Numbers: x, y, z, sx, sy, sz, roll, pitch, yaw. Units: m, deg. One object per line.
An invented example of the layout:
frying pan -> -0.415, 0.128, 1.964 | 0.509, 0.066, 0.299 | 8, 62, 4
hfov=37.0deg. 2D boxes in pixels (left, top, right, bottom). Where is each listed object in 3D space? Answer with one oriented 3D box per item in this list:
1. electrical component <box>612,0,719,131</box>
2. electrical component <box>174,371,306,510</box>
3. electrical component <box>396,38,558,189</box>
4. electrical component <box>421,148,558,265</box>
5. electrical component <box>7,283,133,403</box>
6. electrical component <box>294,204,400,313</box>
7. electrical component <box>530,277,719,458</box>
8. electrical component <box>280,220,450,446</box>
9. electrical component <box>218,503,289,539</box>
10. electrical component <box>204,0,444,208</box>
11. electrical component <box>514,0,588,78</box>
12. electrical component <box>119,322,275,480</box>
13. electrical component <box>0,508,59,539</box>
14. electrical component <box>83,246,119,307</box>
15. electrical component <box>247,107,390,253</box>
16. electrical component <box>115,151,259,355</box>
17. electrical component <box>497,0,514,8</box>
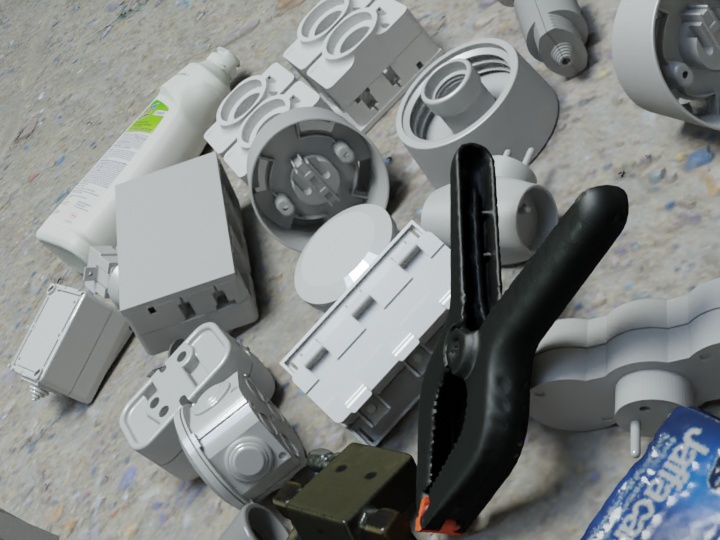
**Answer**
electrical component -> 0.197, -0.131, 0.616 | 0.099, 0.099, 0.064 | -53, 31, -9
electrical component -> -0.074, 0.107, 0.671 | 0.051, 0.080, 0.080 | -38, 37, 2
electrical component -> 0.075, -0.112, 0.745 | 0.108, 0.060, 0.108 | -26, 41, 25
electrical component -> 0.088, -0.046, 0.684 | 0.077, 0.043, 0.079 | 1, 57, 46
electrical component -> -0.241, 0.068, 0.893 | 0.062, 0.061, 0.096 | 9, 70, 49
electrical component -> 0.000, 0.000, 0.722 | 0.080, 0.051, 0.080 | -26, 41, 25
electrical component -> 0.143, 0.057, 0.524 | 0.138, 0.052, 0.073 | -18, 45, 34
electrical component -> 0.018, 0.037, 0.648 | 0.079, 0.063, 0.121 | 42, 89, 13
electrical component -> -0.076, 0.176, 0.640 | 0.065, 0.044, 0.044 | -42, 36, 14
electrical component -> -0.036, -0.147, 0.889 | 0.186, 0.060, 0.105 | -45, 36, 1
electrical component -> 0.136, -0.168, 0.752 | 0.043, 0.043, 0.081 | -30, 39, 21
electrical component -> -0.108, 0.092, 0.734 | 0.095, 0.059, 0.054 | -47, 36, -1
electrical component -> -0.260, 0.204, 0.748 | 0.061, 0.096, 0.061 | -33, 39, 18
electrical component -> -0.199, 0.006, 0.912 | 0.055, 0.066, 0.048 | 28, 112, 45
electrical component -> -0.033, -0.067, 0.784 | 0.099, 0.099, 0.064 | -41, 30, 7
electrical component -> -0.137, -0.013, 0.843 | 0.089, 0.061, 0.150 | -18, 43, 2
electrical component -> 0.131, -0.226, 0.804 | 0.047, 0.055, 0.055 | 11, 64, 45
